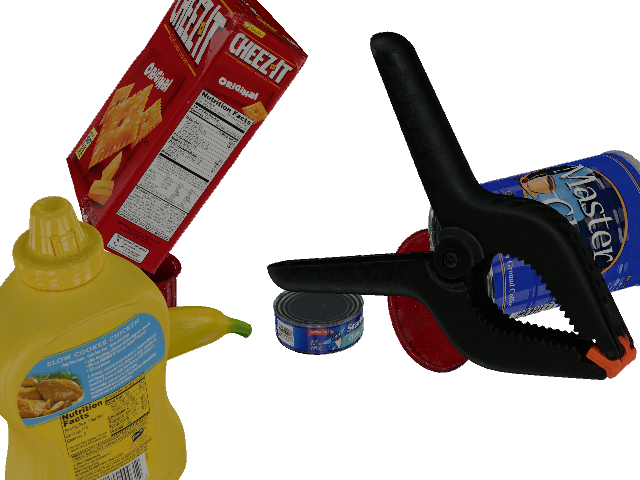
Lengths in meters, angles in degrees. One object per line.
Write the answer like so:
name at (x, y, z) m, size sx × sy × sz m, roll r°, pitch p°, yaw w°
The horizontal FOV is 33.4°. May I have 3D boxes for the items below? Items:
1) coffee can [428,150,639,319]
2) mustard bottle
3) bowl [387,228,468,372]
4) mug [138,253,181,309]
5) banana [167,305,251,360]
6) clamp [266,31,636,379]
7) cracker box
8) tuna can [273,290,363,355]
coffee can at (0.163, -0.001, 0.775) m, size 0.140 × 0.103 × 0.103 m, roll -14°, pitch 3°, yaw -14°
mustard bottle at (-0.119, 0.062, 0.529) m, size 0.096 × 0.192 × 0.058 m, roll -25°, pitch 42°, yaw -30°
bowl at (0.148, 0.063, 1.169) m, size 0.161 × 0.162 × 0.055 m, roll 0°, pitch -8°, yaw -43°
mug at (-0.209, 0.060, 1.185) m, size 0.093 × 0.081 × 0.117 m, roll -22°, pitch 36°, yaw -40°
banana at (-0.145, 0.095, 0.769) m, size 0.198 × 0.069 × 0.037 m, roll -27°, pitch 39°, yaw -2°
clamp at (0.075, -0.004, 0.564) m, size 0.210 × 0.165 × 0.036 m, roll 29°, pitch 26°, yaw 25°
cracker box at (-0.118, -0.105, 0.870) m, size 0.072 × 0.214 × 0.164 m, roll 29°, pitch 15°, yaw -30°
tuna can at (-0.001, 0.074, 1.014) m, size 0.086 × 0.034 × 0.086 m, roll -2°, pitch 25°, yaw 1°
